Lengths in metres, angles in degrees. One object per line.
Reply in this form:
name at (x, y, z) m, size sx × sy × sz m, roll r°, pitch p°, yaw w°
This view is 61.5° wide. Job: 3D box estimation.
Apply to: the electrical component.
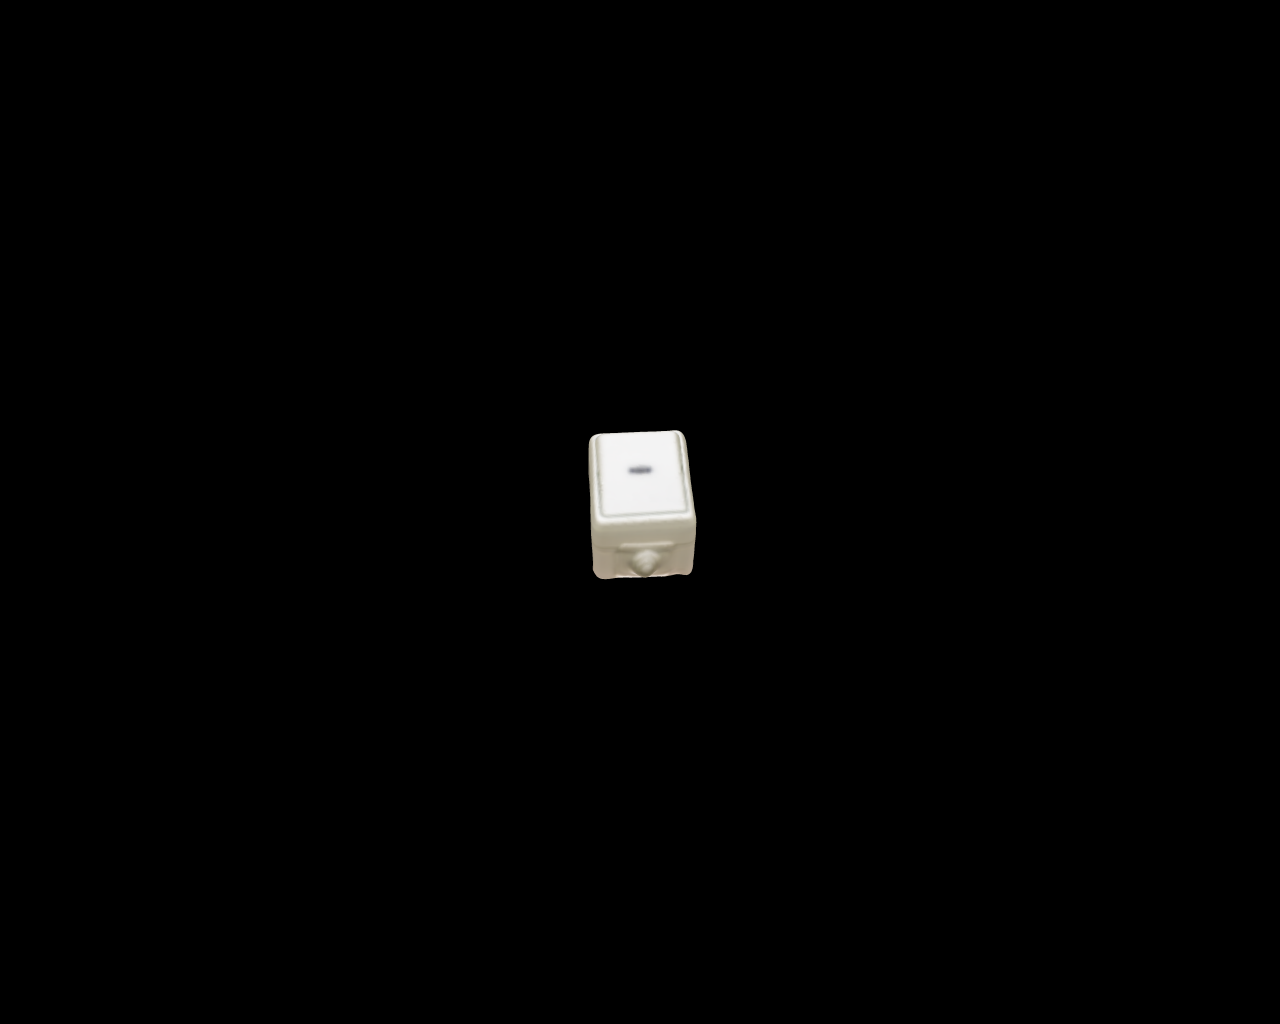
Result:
electrical component at (0.001, -0.003, 0.650) m, size 0.062 × 0.096 × 0.061 m, roll -2°, pitch -43°, yaw -2°
